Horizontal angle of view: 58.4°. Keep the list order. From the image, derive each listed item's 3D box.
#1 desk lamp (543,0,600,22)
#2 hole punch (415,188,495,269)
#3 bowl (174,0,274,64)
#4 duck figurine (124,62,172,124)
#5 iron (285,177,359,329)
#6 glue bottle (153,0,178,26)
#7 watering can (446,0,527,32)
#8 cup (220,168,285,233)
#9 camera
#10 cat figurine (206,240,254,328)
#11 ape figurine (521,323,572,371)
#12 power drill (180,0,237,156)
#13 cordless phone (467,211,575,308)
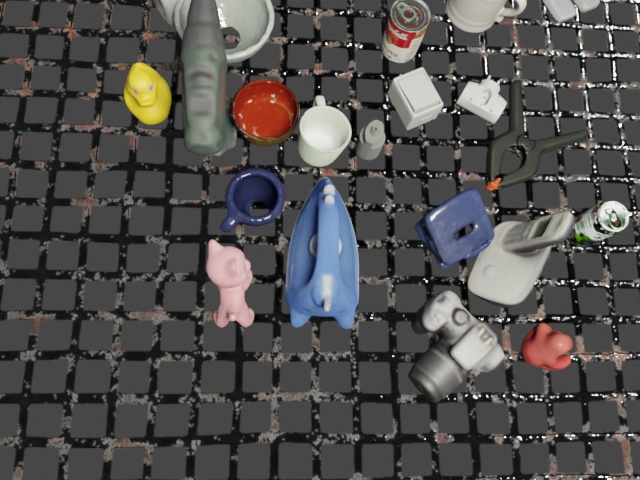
[{"bbox_3d":[0.459,-0.543,1.016,0.118,0.213,0.203,-27,80,-10],"label":"desk lamp"},{"bbox_3d":[0.226,-0.018,0.933,0.109,0.091,0.101,-30,80,-11],"label":"hole punch"},{"bbox_3d":[-0.162,-0.371,0.995,0.167,0.074,0.167,1,76,-4],"label":"bowl"},{"bbox_3d":[-0.292,-0.255,0.950,0.077,0.086,0.104,-17,78,-8],"label":"duck figurine"},{"bbox_3d":[0.008,0.003,0.884,0.118,0.141,0.258,2,76,-4],"label":"iron"},{"bbox_3d":[-0.266,-0.436,0.951,0.037,0.173,0.078,-36,81,-12],"label":"glue bottle"},{"bbox_3d":[0.286,-0.462,0.992,0.173,0.194,0.101,20,76,1],"label":"watering can"},{"bbox_3d":[-0.110,-0.047,0.910,0.091,0.095,0.118,41,77,6],"label":"cup"},{"bbox_3d":[0.194,0.170,0.879,0.137,0.101,0.143,-41,83,-12],"label":"camera"},{"bbox_3d":[-0.137,0.065,0.869,0.067,0.117,0.128,-5,77,-6],"label":"cat figurine"},{"bbox_3d":[0.363,0.167,0.899,0.076,0.092,0.078,-9,77,-7],"label":"ape figurine"},{"bbox_3d":[-0.174,-0.228,0.890,0.075,0.208,0.229,-2,76,-5],"label":"power drill"},{"bbox_3d":[0.312,0.027,0.880,0.094,0.185,0.148,27,76,3],"label":"cordless phone"}]
